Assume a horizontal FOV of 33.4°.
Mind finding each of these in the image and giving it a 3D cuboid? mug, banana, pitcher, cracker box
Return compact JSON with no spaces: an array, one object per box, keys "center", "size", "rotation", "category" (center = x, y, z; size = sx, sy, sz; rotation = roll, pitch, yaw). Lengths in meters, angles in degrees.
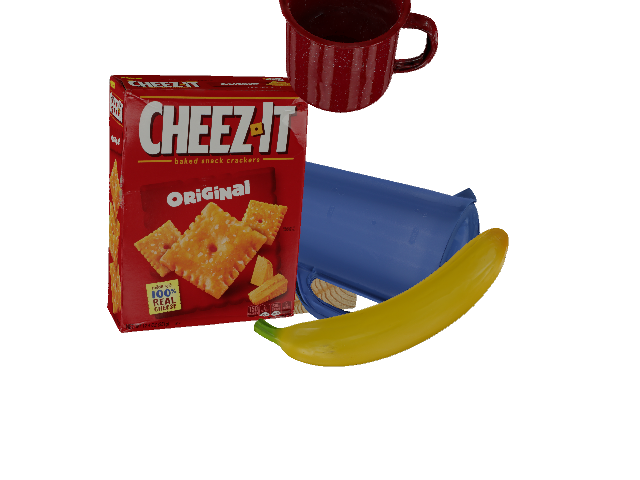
[{"center":[0.028,-0.148,0.783],"size":[0.117,0.093,0.081],"rotation":[3,-32,-1],"category":"mug"},{"center":[0.054,0.045,0.750],"size":[0.197,0.070,0.037],"rotation":[-19,-35,-9],"category":"banana"},{"center":[0.031,0.000,1.096],"size":[0.243,0.145,0.149],"rotation":[17,23,21],"category":"pitcher"},{"center":[-0.100,-0.033,0.934],"size":[0.164,0.214,0.072],"rotation":[-3,20,-22],"category":"cracker box"}]

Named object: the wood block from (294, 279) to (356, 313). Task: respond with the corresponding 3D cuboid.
[{"center":[-0.019,0.002,1.370],"size":[0.090,0.090,0.206],"rotation":[-5,28,-10],"category":"wood block"}]
